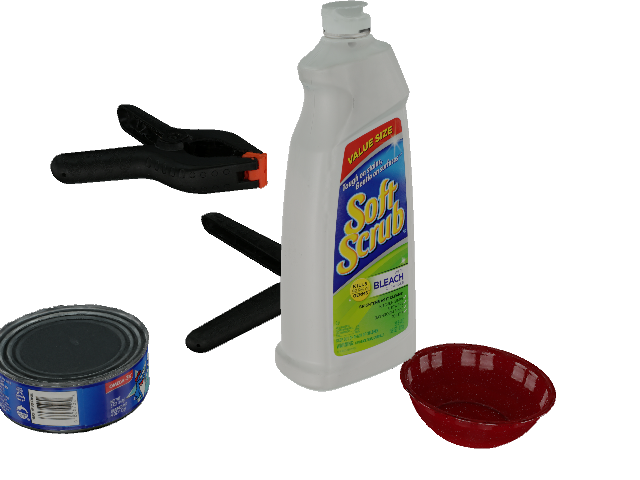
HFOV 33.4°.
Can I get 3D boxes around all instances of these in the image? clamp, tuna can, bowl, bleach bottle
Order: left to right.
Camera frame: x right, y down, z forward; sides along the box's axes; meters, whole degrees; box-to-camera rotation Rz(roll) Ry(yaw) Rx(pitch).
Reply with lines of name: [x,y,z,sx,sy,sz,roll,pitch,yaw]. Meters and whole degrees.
tuna can: [-0.138,0.070,0.591,0.086,0.034,0.086,1,25,-1]
clamp: [-0.129,-0.066,0.866,0.172,0.039,0.120,14,41,26]
clamp: [-0.027,0.045,1.015,0.210,0.164,0.036,5,-40,7]
bleach bottle: [0.014,-0.031,0.716,0.102,0.251,0.068,-16,24,-31]
bowl: [0.161,0.169,1.116,0.162,0.055,0.162,4,24,-2]
